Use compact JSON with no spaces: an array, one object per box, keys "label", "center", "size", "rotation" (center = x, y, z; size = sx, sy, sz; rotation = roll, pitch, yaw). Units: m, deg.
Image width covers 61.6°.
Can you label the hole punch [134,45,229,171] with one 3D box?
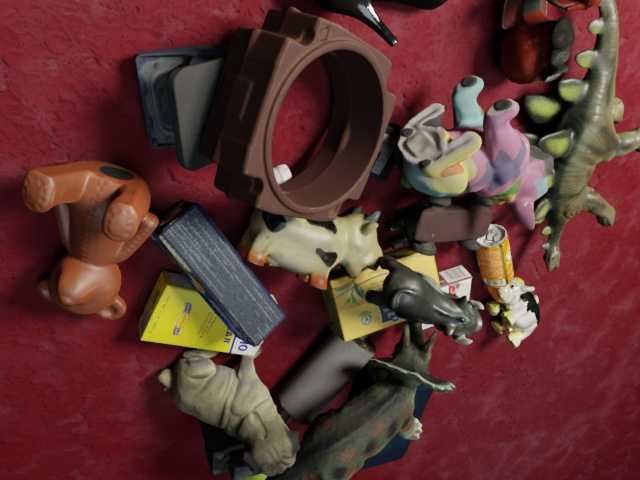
[{"label":"hole punch","center":[-0.130,-0.148,0.578],"size":[0.116,0.092,0.142],"rotation":[-30,131,-38]}]

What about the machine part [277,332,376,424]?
[{"label":"machine part","center":[0.011,0.218,0.883],"size":[0.079,0.079,0.243],"rotation":[32,103,-37]}]

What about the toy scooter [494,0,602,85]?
[{"label":"toy scooter","center":[0.276,-0.265,0.648],"size":[0.075,0.135,0.183],"rotation":[-21,129,-14]}]

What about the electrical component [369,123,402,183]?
[{"label":"electrical component","center":[0.056,-0.108,0.706],"size":[0.074,0.048,0.119],"rotation":[21,109,-34]}]

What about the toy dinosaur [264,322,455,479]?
[{"label":"toy dinosaur","center":[0.048,0.277,0.791],"size":[0.405,0.131,0.192],"rotation":[-35,148,-23]}]

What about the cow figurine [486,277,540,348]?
[{"label":"cow figurine","center":[0.362,0.115,0.986],"size":[0.098,0.068,0.167],"rotation":[-34,133,-7]}]

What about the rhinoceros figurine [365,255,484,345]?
[{"label":"rhinoceros figurine","center":[0.151,0.084,0.735],"size":[0.190,0.112,0.073],"rotation":[28,81,-37]}]

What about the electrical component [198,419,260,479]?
[{"label":"electrical component","center":[-0.123,0.306,0.843],"size":[0.115,0.134,0.058],"rotation":[-9,125,-23]}]

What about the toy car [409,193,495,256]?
[{"label":"toy car","center":[0.194,-0.027,0.795],"size":[0.202,0.053,0.089],"rotation":[-5,117,-45]}]

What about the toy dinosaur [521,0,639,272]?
[{"label":"toy dinosaur","center":[0.382,-0.148,0.799],"size":[0.199,0.105,0.470],"rotation":[-9,122,-17]}]

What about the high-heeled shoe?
[{"label":"high-heeled shoe","center":[0.095,-0.321,0.587],"size":[0.145,0.086,0.249],"rotation":[47,75,-9]}]

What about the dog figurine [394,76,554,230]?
[{"label":"dog figurine","center":[0.211,-0.084,0.702],"size":[0.191,0.109,0.219],"rotation":[-38,131,0]}]

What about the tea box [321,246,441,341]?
[{"label":"tea box","center":[0.092,0.076,0.812],"size":[0.170,0.068,0.098],"rotation":[-18,100,-16]}]

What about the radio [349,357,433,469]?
[{"label":"radio","center":[0.120,0.325,1.012],"size":[0.131,0.073,0.229],"rotation":[-2,124,-25]}]

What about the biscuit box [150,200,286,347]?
[{"label":"biscuit box","center":[-0.127,0.046,0.678],"size":[0.063,0.059,0.202],"rotation":[-44,118,-21]}]

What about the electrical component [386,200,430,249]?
[{"label":"electrical component","center":[0.147,-0.025,0.820],"size":[0.094,0.021,0.063],"rotation":[-27,129,-8]}]

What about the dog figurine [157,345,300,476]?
[{"label":"dog figurine","center":[-0.132,0.247,0.762],"size":[0.172,0.191,0.121],"rotation":[-6,123,-20]}]

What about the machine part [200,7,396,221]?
[{"label":"machine part","center":[-0.015,-0.126,0.584],"size":[0.201,0.087,0.200],"rotation":[7,107,-53]}]

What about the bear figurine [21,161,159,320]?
[{"label":"bear figurine","center":[-0.261,0.015,0.592],"size":[0.120,0.132,0.195],"rotation":[24,107,-7]}]

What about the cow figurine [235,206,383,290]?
[{"label":"cow figurine","center":[-0.001,-0.002,0.721],"size":[0.195,0.086,0.127],"rotation":[21,92,-23]}]
